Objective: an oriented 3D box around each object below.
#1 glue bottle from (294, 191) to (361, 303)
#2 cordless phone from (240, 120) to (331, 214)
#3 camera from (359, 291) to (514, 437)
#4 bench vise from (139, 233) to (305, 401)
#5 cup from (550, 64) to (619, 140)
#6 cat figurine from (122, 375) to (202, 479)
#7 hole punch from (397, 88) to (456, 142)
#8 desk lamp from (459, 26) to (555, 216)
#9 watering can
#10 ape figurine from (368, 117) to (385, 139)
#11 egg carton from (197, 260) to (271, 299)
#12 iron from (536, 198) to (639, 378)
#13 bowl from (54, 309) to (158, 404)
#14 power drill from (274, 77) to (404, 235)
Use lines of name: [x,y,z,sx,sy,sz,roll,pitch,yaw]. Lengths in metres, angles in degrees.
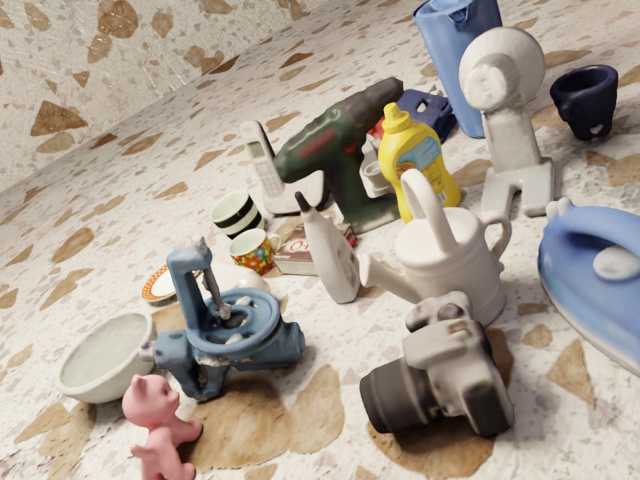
glue bottle: [0.007,0.003,0.787,0.037,0.173,0.078,-13,34,26]
cordless phone: [-0.067,-0.142,1.061,0.147,0.185,0.094,-7,36,33]
camera: [0.107,0.128,0.583,0.136,0.101,0.143,-23,30,10]
bench vise: [-0.149,0.105,0.715,0.207,0.220,0.121,-29,30,0]
cup: [0.387,-0.188,0.837,0.091,0.095,0.118,9,47,47]
cat figurine: [-0.201,0.218,0.688,0.067,0.118,0.127,-24,30,9]
hole punch: [0.194,-0.237,1.082,0.100,0.091,0.109,-1,40,40]
desk lamp: [0.260,-0.171,0.799,0.117,0.214,0.203,-10,34,29]
watering can: [0.130,0.011,0.649,0.173,0.194,0.100,-37,31,-15]
ape figurine: [0.125,-0.258,1.173,0.077,0.092,0.076,-8,36,32]
egg carton: [-0.145,0.089,0.889,0.149,0.069,0.107,10,47,48]
iron: [0.286,0.021,0.554,0.119,0.142,0.257,-34,30,-8]
bowl: [-0.308,0.188,0.870,0.167,0.075,0.167,-21,31,13]
power drill: [0.055,-0.121,0.901,0.229,0.209,0.075,-23,30,10]
